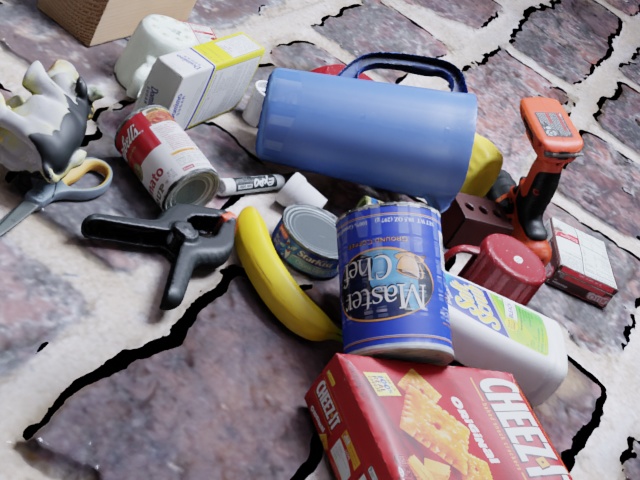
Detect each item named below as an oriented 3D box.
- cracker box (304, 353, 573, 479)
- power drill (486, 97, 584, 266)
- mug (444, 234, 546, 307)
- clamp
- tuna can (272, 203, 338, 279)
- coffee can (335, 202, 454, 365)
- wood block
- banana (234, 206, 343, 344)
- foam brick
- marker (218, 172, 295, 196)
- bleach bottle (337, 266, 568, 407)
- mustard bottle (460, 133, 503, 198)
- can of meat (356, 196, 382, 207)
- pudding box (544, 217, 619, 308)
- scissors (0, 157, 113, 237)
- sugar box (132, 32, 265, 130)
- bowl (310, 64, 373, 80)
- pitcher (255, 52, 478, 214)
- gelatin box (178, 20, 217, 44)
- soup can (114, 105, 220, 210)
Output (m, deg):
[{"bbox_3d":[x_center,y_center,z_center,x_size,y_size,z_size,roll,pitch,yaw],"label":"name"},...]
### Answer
[{"bbox_3d":[0.111,0.187,0.938,0.213,0.072,0.164,10,38,-33],"label":"cracker box"},{"bbox_3d":[0.261,-0.082,1.338,0.057,0.188,0.184,-3,41,-13],"label":"power drill"},{"bbox_3d":[0.189,0.042,1.197,0.117,0.082,0.093,26,32,-9],"label":"mug"},{"bbox_3d":[-0.144,-0.002,1.016,0.120,0.039,0.171,42,28,5],"label":"clamp"},{"bbox_3d":[-0.007,0.001,1.131,0.086,0.034,0.086,22,33,-15],"label":"tuna can"},{"bbox_3d":[0.069,0.047,1.003,0.102,0.103,0.140,9,68,-32],"label":"coffee can"},{"bbox_3d":[-0.239,-0.316,1.323,0.090,0.091,0.205,38,32,11],"label":"wood block"},{"bbox_3d":[-0.043,0.035,1.057,0.069,0.037,0.198,19,29,-56],"label":"banana"},{"bbox_3d":[0.188,-0.019,1.310,0.078,0.051,0.053,12,37,-30],"label":"foam brick"},{"bbox_3d":[-0.066,-0.063,1.184,0.120,0.020,0.020,-9,50,-47],"label":"marker"},{"bbox_3d":[0.133,0.078,1.104,0.250,0.068,0.102,26,34,-13],"label":"bleach bottle"},{"bbox_3d":[0.155,-0.133,1.399,0.058,0.096,0.192,-2,44,-39],"label":"mustard bottle"},{"bbox_3d":[0.080,0.004,1.182,0.083,0.058,0.102,19,34,-17],"label":"can of meat"},{"bbox_3d":[0.332,0.028,1.382,0.090,0.039,0.113,25,34,-13],"label":"pudding box"},{"bbox_3d":[-0.274,-0.051,0.993,0.096,0.016,0.201,38,31,14],"label":"scissors"},{"bbox_3d":[-0.138,-0.176,1.211,0.048,0.093,0.175,39,32,13],"label":"sugar box"},{"bbox_3d":[0.037,-0.183,1.408,0.162,0.055,0.162,22,33,-16],"label":"bowl"},{"bbox_3d":[0.054,-0.134,1.229,0.243,0.145,0.149,11,30,-2],"label":"pitcher"},{"bbox_3d":[-0.159,-0.237,1.337,0.073,0.030,0.089,3,45,-38],"label":"gelatin box"},{"bbox_3d":[-0.155,-0.079,1.085,0.068,0.069,0.102,-8,49,-46],"label":"soup can"}]
